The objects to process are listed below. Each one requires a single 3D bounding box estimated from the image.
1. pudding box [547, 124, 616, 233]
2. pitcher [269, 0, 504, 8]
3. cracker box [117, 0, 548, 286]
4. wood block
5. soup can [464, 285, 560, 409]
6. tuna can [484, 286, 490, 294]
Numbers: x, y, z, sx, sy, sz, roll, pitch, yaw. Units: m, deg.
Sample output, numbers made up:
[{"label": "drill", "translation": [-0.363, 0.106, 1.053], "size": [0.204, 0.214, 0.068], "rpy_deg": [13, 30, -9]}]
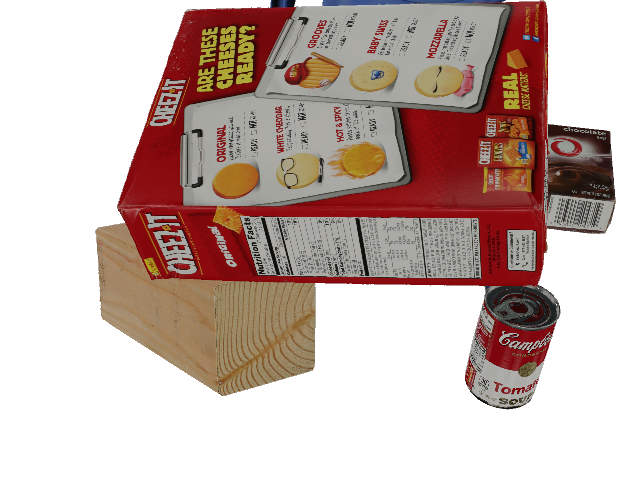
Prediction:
[{"label": "pudding box", "translation": [0.163, -0.051, 0.809], "size": [0.113, 0.039, 0.090], "rpy_deg": [9, 42, 5]}, {"label": "pitcher", "translation": [0.043, -0.156, 0.933], "size": [0.144, 0.243, 0.149], "rpy_deg": [-27, 59, -32]}, {"label": "cracker box", "translation": [0.016, -0.055, 0.589], "size": [0.214, 0.164, 0.072], "rpy_deg": [0, -41, 12]}, {"label": "wood block", "translation": [-0.099, 0.045, 0.882], "size": [0.090, 0.090, 0.206], "rpy_deg": [-12, 19, -34]}, {"label": "soup can", "translation": [0.174, 0.096, 0.977], "size": [0.068, 0.102, 0.068], "rpy_deg": [5, 36, -4]}, {"label": "tuna can", "translation": [0.206, 0.066, 1.189], "size": [0.034, 0.086, 0.086], "rpy_deg": [-13, -3, 13]}]
